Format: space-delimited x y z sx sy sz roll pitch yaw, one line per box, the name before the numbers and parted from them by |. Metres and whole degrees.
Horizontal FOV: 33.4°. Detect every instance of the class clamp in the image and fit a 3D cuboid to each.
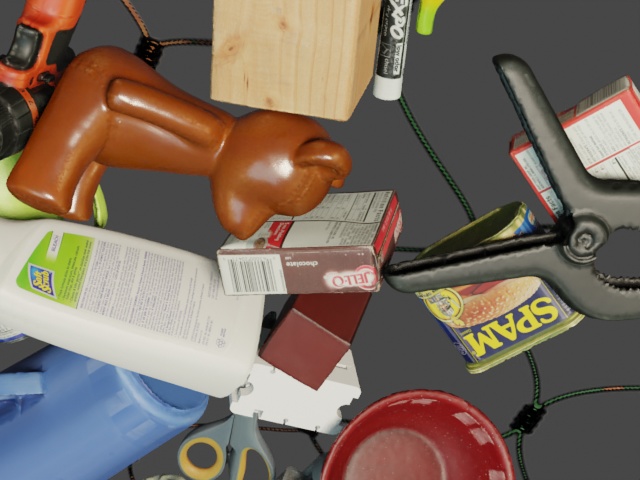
clamp | 0.163 -0.015 0.674 0.210 0.036 0.165 17 109 -6

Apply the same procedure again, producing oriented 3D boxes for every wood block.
wood block | -0.007 -0.188 0.637 0.090 0.090 0.206 11 120 9

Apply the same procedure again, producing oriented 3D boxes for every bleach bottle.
bleach bottle | -0.164 0.029 0.749 0.250 0.102 0.068 22 141 -20

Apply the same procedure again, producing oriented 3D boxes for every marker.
marker | 0.050 -0.149 0.684 0.020 0.020 0.121 11 121 9

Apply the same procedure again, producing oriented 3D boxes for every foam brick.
foam brick | -0.002 0.061 0.782 0.051 0.078 0.053 34 122 -3

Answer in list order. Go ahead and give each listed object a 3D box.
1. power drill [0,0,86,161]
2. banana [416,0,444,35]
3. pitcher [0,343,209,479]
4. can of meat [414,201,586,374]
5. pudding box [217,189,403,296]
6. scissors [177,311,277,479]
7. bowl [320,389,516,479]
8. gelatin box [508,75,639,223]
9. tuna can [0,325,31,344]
power drill | -0.181 -0.141 0.668 0.057 0.184 0.188 23 113 -3
banana | 0.138 -0.185 0.633 0.198 0.037 0.069 -14 132 24
pitcher | -0.216 0.144 0.855 0.243 0.149 0.145 -32 98 25
can of meat | 0.123 0.032 0.744 0.102 0.057 0.084 -31 104 27
pudding box | -0.005 0.001 0.742 0.114 0.090 0.039 -1 117 16
scissors | -0.077 0.139 0.883 0.096 0.016 0.202 5 119 13
bowl | 0.067 0.193 0.823 0.162 0.055 0.162 0 89 -17
gelatin box | 0.179 -0.054 0.696 0.089 0.030 0.073 -29 109 27
tuna can | -0.224 0.042 0.829 0.086 0.086 0.033 -19 114 24
